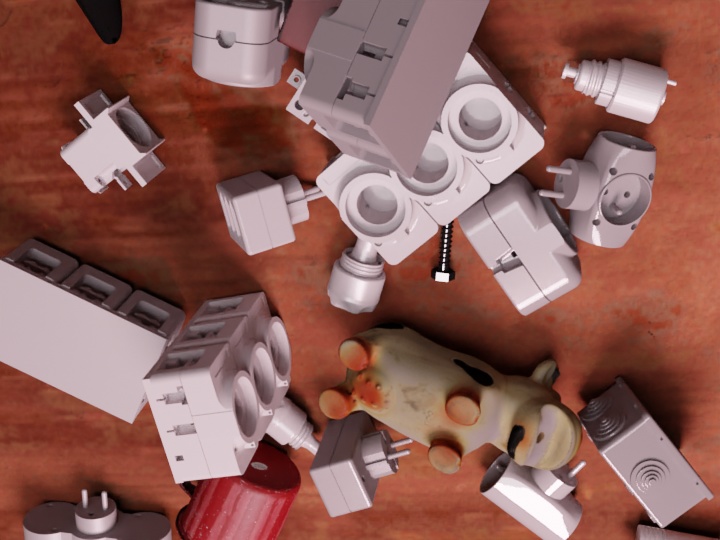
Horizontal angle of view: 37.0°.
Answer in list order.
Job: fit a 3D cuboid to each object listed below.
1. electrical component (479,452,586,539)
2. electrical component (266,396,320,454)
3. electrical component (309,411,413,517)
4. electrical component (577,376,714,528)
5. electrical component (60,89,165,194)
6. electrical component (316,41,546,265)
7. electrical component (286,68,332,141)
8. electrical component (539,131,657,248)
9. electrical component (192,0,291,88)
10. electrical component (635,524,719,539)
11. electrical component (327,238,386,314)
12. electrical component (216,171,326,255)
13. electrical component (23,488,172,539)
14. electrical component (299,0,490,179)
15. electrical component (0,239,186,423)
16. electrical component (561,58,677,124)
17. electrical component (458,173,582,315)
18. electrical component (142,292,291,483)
[{"bbox_3d":[0.154,0.179,0.898,0.077,0.043,0.079,37,113,-5],"label":"electrical component"},{"bbox_3d":[-0.057,0.136,0.923,0.061,0.035,0.035,41,112,-9],"label":"electrical component"},{"bbox_3d":[0.008,0.155,0.892,0.076,0.083,0.047,-19,107,16],"label":"electrical component"},{"bbox_3d":[0.220,0.143,0.843,0.048,0.099,0.099,-39,101,8],"label":"electrical component"},{"bbox_3d":[-0.198,-0.098,0.852,0.064,0.042,0.081,-34,101,22],"label":"electrical component"},{"bbox_3d":[0.053,-0.086,0.802,0.150,0.061,0.089,-39,100,21],"label":"electrical component"},{"bbox_3d":[-0.022,-0.128,0.802,0.066,0.055,0.048,34,113,-4],"label":"electrical component"},{"bbox_3d":[0.170,-0.061,0.792,0.079,0.044,0.077,5,114,-19],"label":"electrical component"},{"bbox_3d":[-0.084,-0.167,0.776,0.054,0.095,0.059,10,112,6],"label":"electrical component"},{"bbox_3d":[0.262,0.241,0.903,0.081,0.043,0.043,9,112,7],"label":"electrical component"},{"bbox_3d":[0.000,0.000,0.855,0.043,0.043,0.062,17,112,3],"label":"electrical component"},{"bbox_3d":[-0.064,-0.051,0.839,0.077,0.066,0.047,-19,109,-14],"label":"electrical component"},{"bbox_3d":[-0.240,0.232,0.982,0.138,0.052,0.073,5,112,8],"label":"electrical component"},{"bbox_3d":[0.031,-0.169,0.707,0.060,0.105,0.186,22,84,20],"label":"electrical component"},{"bbox_3d":[-0.234,0.049,0.905,0.150,0.061,0.089,26,113,-1],"label":"electrical component"},{"bbox_3d":[0.184,-0.133,0.772,0.078,0.040,0.040,17,113,3],"label":"electrical component"},{"bbox_3d":[0.126,-0.022,0.818,0.059,0.053,0.095,-32,103,19],"label":"electrical component"},{"bbox_3d":[-0.105,0.088,0.849,0.062,0.150,0.089,-9,109,14],"label":"electrical component"}]
